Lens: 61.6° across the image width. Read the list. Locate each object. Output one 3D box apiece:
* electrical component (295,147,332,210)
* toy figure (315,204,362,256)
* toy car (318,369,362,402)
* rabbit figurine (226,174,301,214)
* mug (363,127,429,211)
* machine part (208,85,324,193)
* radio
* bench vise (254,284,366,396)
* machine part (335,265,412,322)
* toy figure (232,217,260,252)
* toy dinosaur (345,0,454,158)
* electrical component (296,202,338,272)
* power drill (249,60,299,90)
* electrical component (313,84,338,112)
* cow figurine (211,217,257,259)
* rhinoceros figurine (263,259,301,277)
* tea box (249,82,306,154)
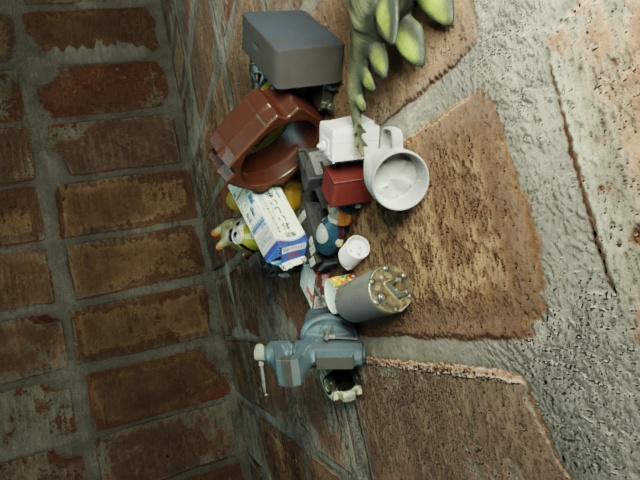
[{"bbox_3d":[0.002,-0.120,1.026,0.047,0.075,0.119,112,146,-61],"label":"electrical component"},{"bbox_3d":[0.032,-0.035,0.997,0.064,0.058,0.154,33,134,14],"label":"toy figure"},{"bbox_3d":[0.026,0.263,1.157,0.202,0.073,0.056,-119,30,-44],"label":"toy car"},{"bbox_3d":[-0.135,-0.101,1.280,0.162,0.173,0.121,163,100,-75],"label":"rabbit figurine"},{"bbox_3d":[0.096,-0.105,0.760,0.107,0.081,0.109,-126,25,-70],"label":"mug"},{"bbox_3d":[-0.098,-0.191,1.023,0.201,0.201,0.087,-42,72,17],"label":"machine part"},{"bbox_3d":[-0.053,-0.351,0.976,0.230,0.131,0.073,-121,28,-46],"label":"radio"},{"bbox_3d":[-0.016,0.202,1.099,0.241,0.224,0.128,-78,-27,-65],"label":"bench vise"},{"bbox_3d":[0.084,0.093,0.896,0.243,0.079,0.079,143,115,-69],"label":"machine part"},{"bbox_3d":[-0.123,-0.011,1.239,0.089,0.180,0.082,64,-145,-38],"label":"toy figure"},{"bbox_3d":[0.080,-0.317,0.660,0.470,0.105,0.199,102,149,-52],"label":"toy dinosaur"},{"bbox_3d":[-0.002,-0.003,1.126,0.115,0.058,0.134,134,124,-69],"label":"electrical component"},{"bbox_3d":[-0.115,-0.359,1.231,0.207,0.086,0.231,-128,32,-47],"label":"power drill"},{"bbox_3d":[0.007,-0.272,0.998,0.094,0.021,0.063,-136,51,-58],"label":"electrical component"},{"bbox_3d":[-0.179,-0.011,1.453,0.127,0.194,0.085,-40,50,28],"label":"cow figurine"},{"bbox_3d":[-0.089,0.050,1.318,0.190,0.112,0.073,177,86,-71],"label":"rhinoceros figurine"},{"bbox_3d":[-0.110,-0.248,1.126,0.169,0.098,0.068,-40,55,23],"label":"tea box"}]
